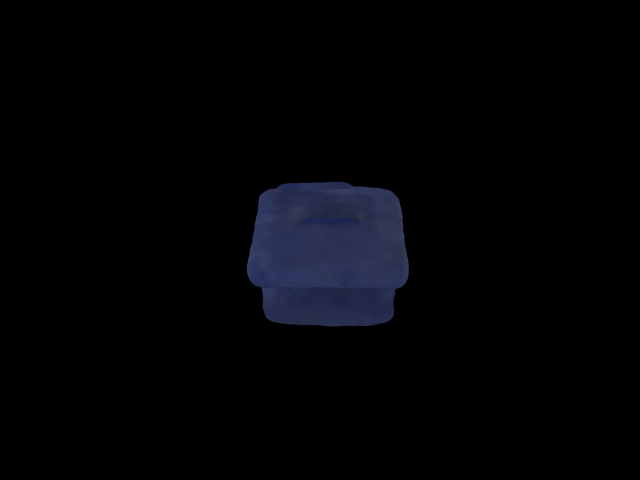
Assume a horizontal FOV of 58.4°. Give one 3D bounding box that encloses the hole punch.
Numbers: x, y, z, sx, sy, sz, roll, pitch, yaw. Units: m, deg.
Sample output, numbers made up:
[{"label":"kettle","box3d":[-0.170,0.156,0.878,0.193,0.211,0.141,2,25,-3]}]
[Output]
[{"label":"hole punch","box3d":[0.004,0.001,0.400,0.108,0.091,0.101,0,66,0]}]
